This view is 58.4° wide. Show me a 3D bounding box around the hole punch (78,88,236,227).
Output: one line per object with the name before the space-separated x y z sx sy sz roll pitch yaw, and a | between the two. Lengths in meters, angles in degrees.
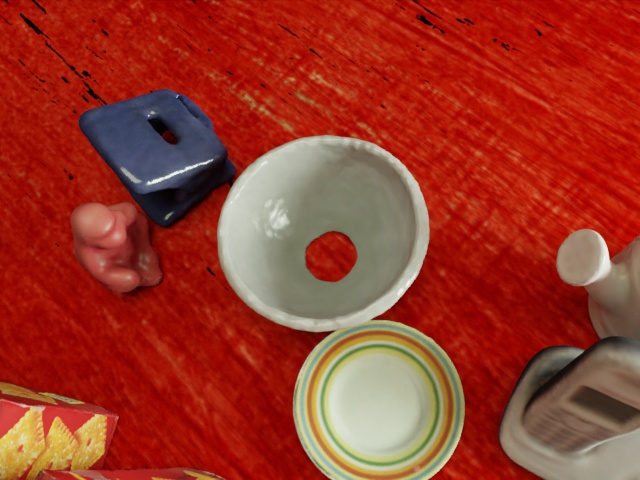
hole punch | -0.144 -0.087 0.517 0.101 0.091 0.108 -40 70 -10

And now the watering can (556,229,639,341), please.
watering can | 0.250 0.025 0.376 0.173 0.194 0.101 -16 68 0

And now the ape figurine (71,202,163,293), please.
ape figurine | -0.179 -0.001 0.486 0.076 0.092 0.078 14 71 11

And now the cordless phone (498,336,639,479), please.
cordless phone | 0.199 0.117 0.350 0.147 0.185 0.094 20 72 14

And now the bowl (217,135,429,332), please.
bowl | 0.004 0.002 0.476 0.167 0.075 0.167 -2 68 5
